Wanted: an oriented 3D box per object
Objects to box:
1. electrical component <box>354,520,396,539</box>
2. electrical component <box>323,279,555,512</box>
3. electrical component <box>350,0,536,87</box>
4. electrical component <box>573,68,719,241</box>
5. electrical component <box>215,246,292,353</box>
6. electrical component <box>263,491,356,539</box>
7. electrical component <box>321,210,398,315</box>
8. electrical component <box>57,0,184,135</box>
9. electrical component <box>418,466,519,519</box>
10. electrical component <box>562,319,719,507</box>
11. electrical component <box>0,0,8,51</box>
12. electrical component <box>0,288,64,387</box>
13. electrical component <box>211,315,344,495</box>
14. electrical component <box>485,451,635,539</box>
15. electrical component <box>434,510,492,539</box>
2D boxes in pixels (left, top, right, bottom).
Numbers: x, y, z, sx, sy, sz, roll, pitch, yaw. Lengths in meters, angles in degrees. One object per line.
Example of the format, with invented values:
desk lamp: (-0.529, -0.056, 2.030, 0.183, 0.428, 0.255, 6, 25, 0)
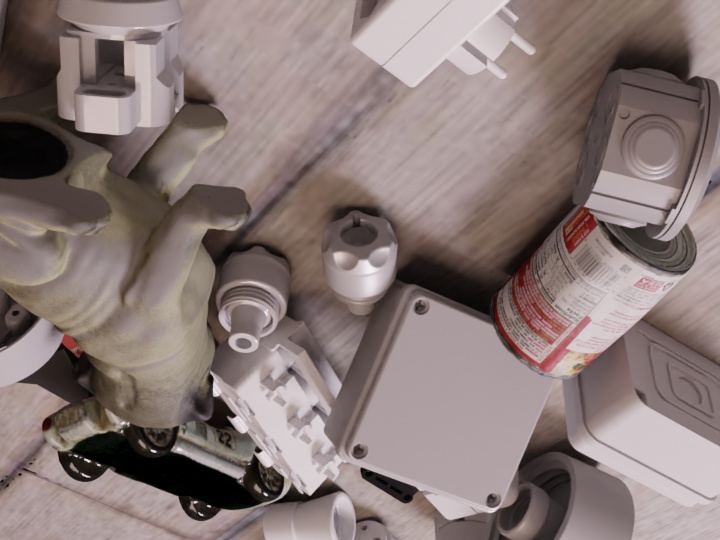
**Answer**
electrical component: (0.014, 0.231, 0.857, 0.045, 0.045, 0.055, -15, 131, 21)
electrical component: (0.049, 0.074, 0.645, 0.109, 0.056, 0.108, 23, 91, -16)
electrical component: (0.046, -0.116, 0.494, 0.077, 0.047, 0.066, 32, 130, -24)
electrical component: (0.138, -0.058, 0.521, 0.051, 0.080, 0.080, 14, 136, 0)
electrical component: (-0.064, 0.020, 0.636, 0.043, 0.062, 0.043, 3, 136, 3)
electrical component: (-0.041, 0.196, 0.831, 0.065, 0.044, 0.044, -10, 134, 23)
electrical component: (0.000, 0.000, 0.622, 0.043, 0.043, 0.062, 3, 138, 4)
electrical component: (-0.113, -0.104, 0.510, 0.058, 0.078, 0.057, 5, 115, 2)
electrical component: (0.069, 0.123, 0.732, 0.059, 0.053, 0.095, -20, 130, 25)
electrical component: (0.185, 0.088, 0.666, 0.113, 0.078, 0.057, 29, 129, -21)
electrical component: (-0.206, -0.119, 0.515, 0.062, 0.061, 0.096, 18, 142, -13)
electrical component: (-0.221, 0.018, 0.630, 0.099, 0.099, 0.064, 5, 142, 1)
electrical component: (-0.047, 0.085, 0.692, 0.079, 0.063, 0.121, 26, 153, 43)
electrical component: (0.131, 0.178, 0.748, 0.060, 0.108, 0.108, 32, 131, -16)
electrical component: (0.084, 0.210, 0.825, 0.055, 0.047, 0.055, 3, 136, 3)
